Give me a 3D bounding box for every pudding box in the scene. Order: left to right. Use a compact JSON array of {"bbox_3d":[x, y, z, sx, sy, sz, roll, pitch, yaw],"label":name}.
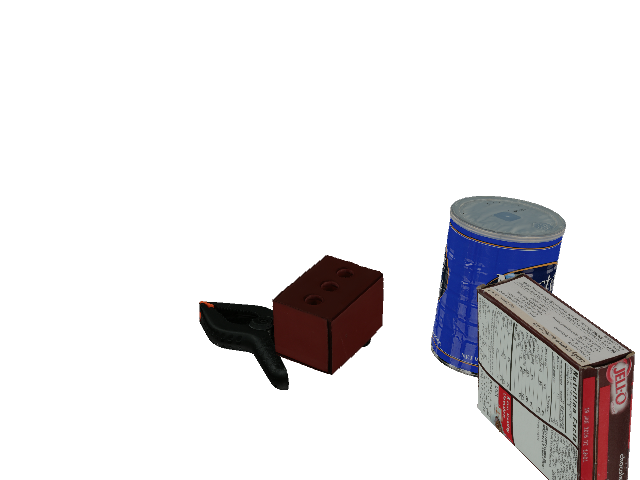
[{"bbox_3d":[0.131,0.082,0.610,0.039,0.090,0.114,-13,25,-20],"label":"pudding box"}]

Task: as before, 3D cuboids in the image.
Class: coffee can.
[{"bbox_3d":[0.160,0.041,0.975,0.103,0.140,0.103,5,21,-2],"label":"coffee can"}]

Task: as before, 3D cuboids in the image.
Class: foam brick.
[{"bbox_3d":[0.007,0.055,0.808,0.053,0.051,0.078,17,35,28],"label":"foam brick"}]

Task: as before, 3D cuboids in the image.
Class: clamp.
[{"bbox_3d":[-0.069,0.114,1.246,0.210,0.036,0.164,13,22,29],"label":"clamp"}]
